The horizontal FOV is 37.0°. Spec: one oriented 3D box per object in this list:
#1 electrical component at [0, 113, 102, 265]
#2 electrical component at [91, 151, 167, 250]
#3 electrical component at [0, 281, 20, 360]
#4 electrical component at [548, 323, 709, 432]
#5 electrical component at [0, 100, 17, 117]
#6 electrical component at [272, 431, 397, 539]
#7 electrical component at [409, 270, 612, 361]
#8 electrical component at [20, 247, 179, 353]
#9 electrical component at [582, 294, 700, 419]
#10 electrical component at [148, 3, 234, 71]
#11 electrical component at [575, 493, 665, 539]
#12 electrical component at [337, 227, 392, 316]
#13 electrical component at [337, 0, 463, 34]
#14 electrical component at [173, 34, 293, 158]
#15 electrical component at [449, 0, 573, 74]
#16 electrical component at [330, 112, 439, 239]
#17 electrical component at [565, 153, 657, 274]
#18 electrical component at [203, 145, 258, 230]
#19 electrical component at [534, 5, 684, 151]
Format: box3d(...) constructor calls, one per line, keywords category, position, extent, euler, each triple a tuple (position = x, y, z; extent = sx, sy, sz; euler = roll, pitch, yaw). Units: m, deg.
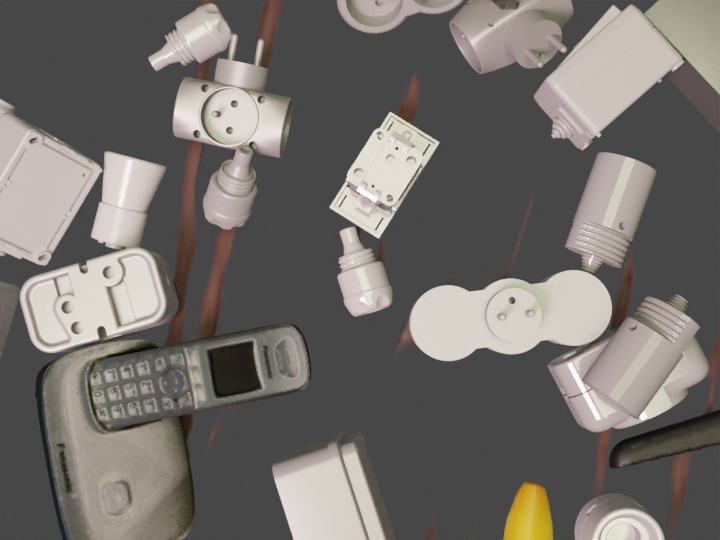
box3d(category="electrical component", position=(-0.237, -0.052, 0.746), extent=(0.061, 0.062, 0.096), euler=(31, 90, 46))
box3d(category="electrical component", position=(-0.167, -0.047, 0.762), extent=(0.044, 0.044, 0.065), euler=(15, 92, 2))
box3d(category="electrical component", position=(-0.283, 0.035, 0.749), extent=(0.062, 0.061, 0.096), euler=(16, 88, 2))
box3d(category="electrical component", position=(0.187, 0.071, 0.744), extent=(0.095, 0.053, 0.059), euler=(-27, 87, 0))
box3d(category="electrical component", position=(-0.276, -0.100, 0.764), extent=(0.045, 0.045, 0.055), euler=(28, 88, 2))
box3d(category="electrical component", position=(-0.012, 0.171, 0.730), extent=(0.057, 0.078, 0.113), euler=(-18, 87, 3))
box3d(category="electrical component", position=(0.103, 0.031, 0.737), extent=(0.138, 0.073, 0.052), euler=(-7, 87, 0))
box3d(category="electrical component", position=(-0.179, 0.021, 0.749), extent=(0.095, 0.059, 0.053), euler=(-17, 87, 0))
box3d(category="electrical component", position=(0.185, 0.051, 0.695), extent=(0.043, 0.043, 0.081), euler=(36, 88, 2))
box3d(category="electrical component", position=(-0.123, -0.163, 0.770), extent=(0.061, 0.035, 0.035), euler=(-31, 87, 1))
box3d(category="electrical component", position=(0.180, 0.185, 0.742), extent=(0.055, 0.047, 0.055), euler=(0, 87, 1))
box3d(category="electrical component", position=(0.000, 0.000, 0.760), extent=(0.035, 0.035, 0.061), euler=(-17, 84, 0))
box3d(category="electrical component", position=(0.051, -0.220, 0.757), extent=(0.138, 0.073, 0.052), euler=(-15, 129, 14))
box3d(category="electrical component", position=(-0.086, -0.125, 0.759), extent=(0.077, 0.044, 0.079), euler=(12, 97, 1))
box3d(category="electrical component", position=(0.114, -0.167, 0.750), extent=(0.077, 0.043, 0.079), euler=(-32, 48, -1))
box3d(category="electrical component", position=(0.017, -0.068, 0.749), extent=(0.042, 0.064, 0.081), euler=(32, 88, 3))
box3d(category="electrical component", position=(0.174, -0.037, 0.755), extent=(0.043, 0.043, 0.081), euler=(20, 88, 2))
box3d(category="electrical component", position=(-0.088, -0.060, 0.752), extent=(0.035, 0.035, 0.061), euler=(25, 128, 2))
box3d(category="electrical component", position=(0.164, -0.131, 0.750), extent=(0.096, 0.061, 0.061), euler=(-41, 88, -1))
